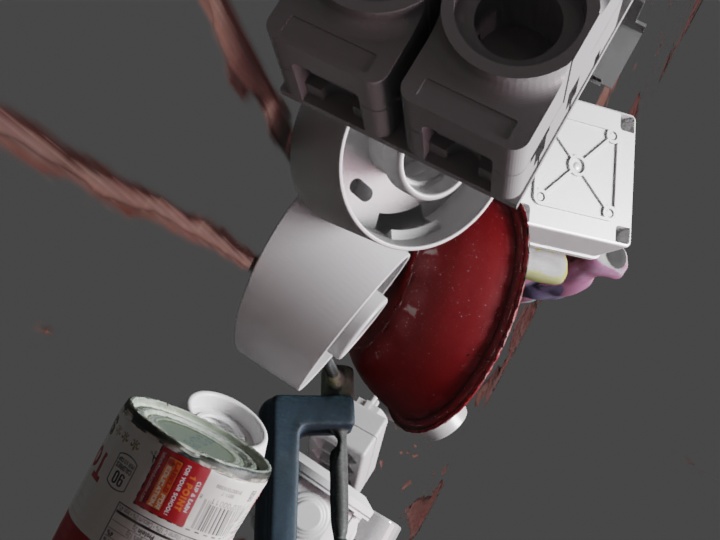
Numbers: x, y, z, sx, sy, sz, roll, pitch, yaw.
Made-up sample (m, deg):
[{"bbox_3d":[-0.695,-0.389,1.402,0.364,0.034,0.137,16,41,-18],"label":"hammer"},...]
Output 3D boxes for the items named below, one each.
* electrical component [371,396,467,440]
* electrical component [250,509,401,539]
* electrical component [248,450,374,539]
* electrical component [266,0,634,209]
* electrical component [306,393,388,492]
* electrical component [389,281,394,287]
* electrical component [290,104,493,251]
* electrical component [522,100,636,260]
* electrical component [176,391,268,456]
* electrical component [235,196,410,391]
[{"bbox_3d":[0.044,0.114,0.967,0.079,0.077,0.044,-24,-160,41],"label":"electrical component"},{"bbox_3d":[-0.027,0.185,0.765,0.059,0.095,0.053,-60,167,-11],"label":"electrical component"},{"bbox_3d":[-0.035,0.153,0.703,0.051,0.080,0.080,-56,166,-10],"label":"electrical component"},{"bbox_3d":[0.057,-0.134,0.411,0.186,0.105,0.060,-60,167,-12],"label":"electrical component"},{"bbox_3d":[-0.003,0.126,0.846,0.075,0.047,0.083,-54,165,-34],"label":"electrical component"},{"bbox_3d":[0.000,0.000,0.612,0.078,0.040,0.040,-64,167,9],"label":"electrical component"},{"bbox_3d":[0.018,-0.058,0.480,0.099,0.064,0.099,-13,117,-27],"label":"electrical component"},{"bbox_3d":[0.149,-0.072,0.815,0.056,0.109,0.108,158,-60,-64],"label":"electrical component"},{"bbox_3d":[-0.074,0.090,0.499,0.055,0.048,0.066,-58,169,18],"label":"electrical component"},{"bbox_3d":[-0.022,0.010,0.547,0.099,0.064,0.099,-50,175,-6],"label":"electrical component"}]
